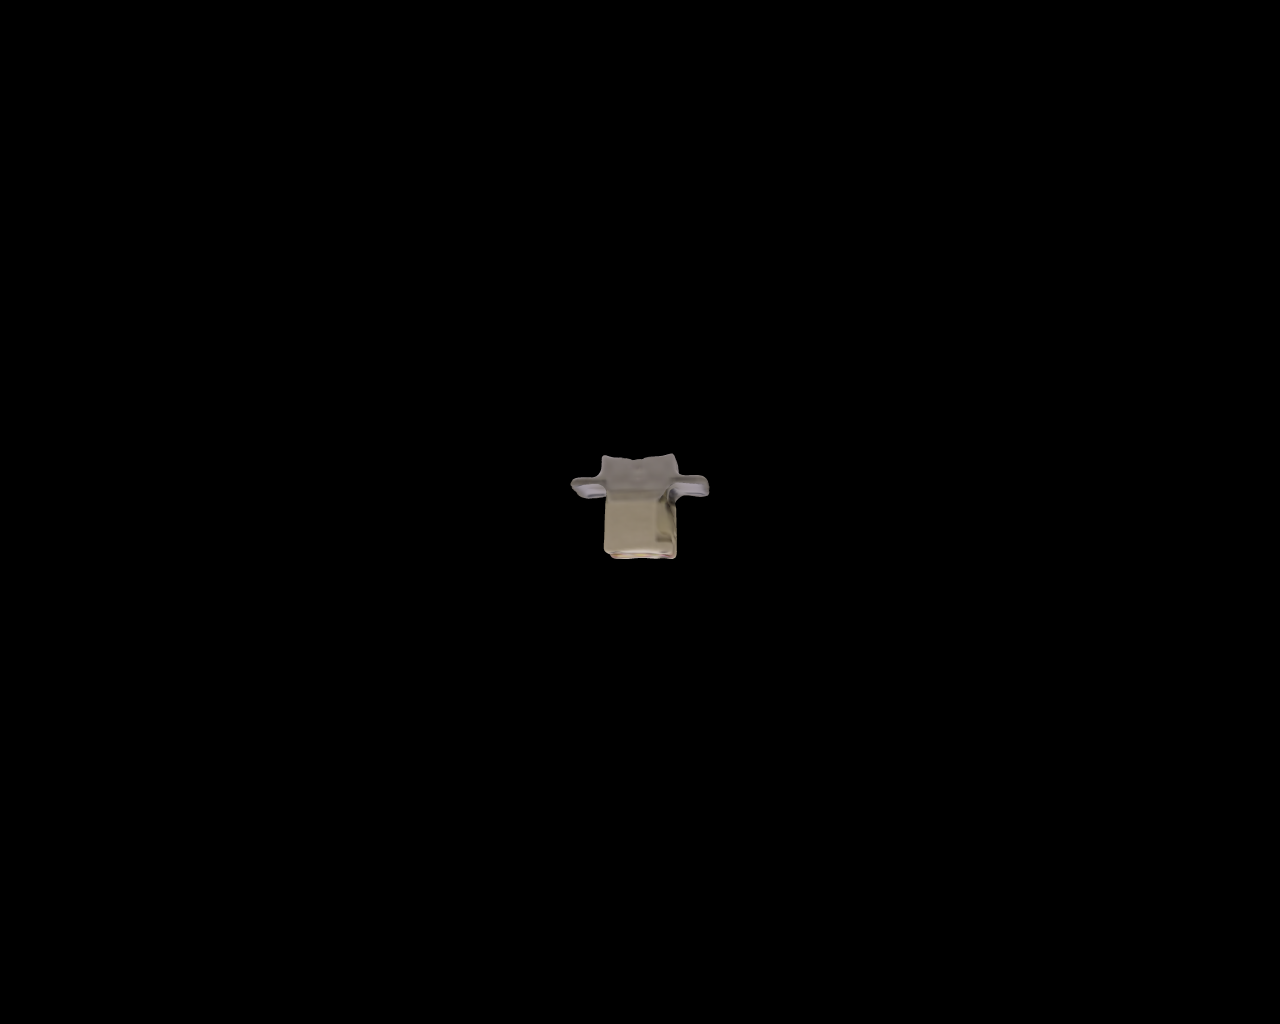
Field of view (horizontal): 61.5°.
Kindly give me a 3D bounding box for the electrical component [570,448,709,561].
[{"bbox_3d":[0.001,-0.003,0.650,0.081,0.064,0.042,-1,-11,7],"label":"electrical component"}]
